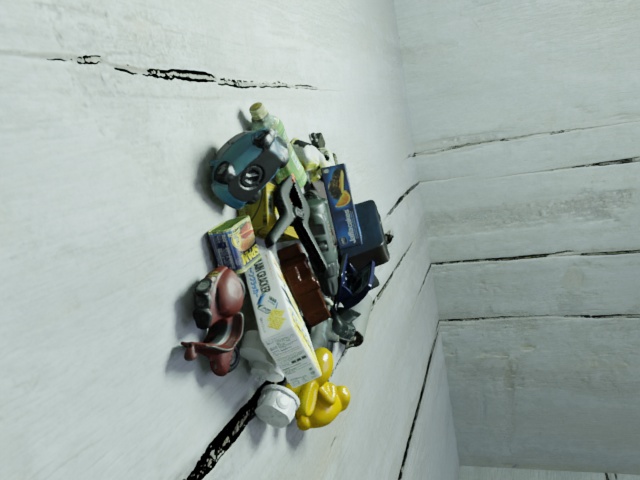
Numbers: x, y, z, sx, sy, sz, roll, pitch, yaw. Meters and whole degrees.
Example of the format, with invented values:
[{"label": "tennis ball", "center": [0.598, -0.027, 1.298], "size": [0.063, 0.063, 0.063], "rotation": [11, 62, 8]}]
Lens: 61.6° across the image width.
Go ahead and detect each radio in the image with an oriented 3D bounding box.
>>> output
[{"label": "radio", "center": [0.118, -0.013, 1.543], "size": [0.230, 0.131, 0.073], "rotation": [-96, 164, -50]}]

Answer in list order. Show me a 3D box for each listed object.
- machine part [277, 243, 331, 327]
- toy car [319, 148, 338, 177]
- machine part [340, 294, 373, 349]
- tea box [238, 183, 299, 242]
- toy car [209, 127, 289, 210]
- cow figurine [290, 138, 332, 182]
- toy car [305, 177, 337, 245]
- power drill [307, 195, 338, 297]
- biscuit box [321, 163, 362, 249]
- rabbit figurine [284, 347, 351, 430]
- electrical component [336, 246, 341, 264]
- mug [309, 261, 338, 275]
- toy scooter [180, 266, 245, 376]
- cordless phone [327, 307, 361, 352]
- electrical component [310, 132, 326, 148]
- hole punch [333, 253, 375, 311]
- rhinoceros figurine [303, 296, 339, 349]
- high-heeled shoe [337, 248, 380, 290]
[{"label": "machine part", "center": [-0.033, 0.092, 1.131], "size": [0.179, 0.056, 0.179], "rotation": [158, -93, -88]}, {"label": "toy car", "center": [0.025, -0.161, 1.483], "size": [0.056, 0.074, 0.201], "rotation": [-74, 151, -52]}, {"label": "machine part", "center": [0.106, 0.232, 1.592], "size": [0.243, 0.079, 0.079], "rotation": [-69, 147, -50]}, {"label": "tea box", "center": [-0.102, -0.055, 1.122], "size": [0.169, 0.068, 0.098], "rotation": [27, 58, -67]}, {"label": "toy car", "center": [-0.140, -0.145, 0.986], "size": [0.103, 0.161, 0.109], "rotation": [44, 4, 36]}, {"label": "cow figurine", "center": [-0.018, -0.202, 1.366], "size": [0.167, 0.068, 0.098], "rotation": [8, 56, -59]}, {"label": "toy car", "center": [0.012, -0.076, 1.453], "size": [0.089, 0.053, 0.201], "rotation": [-51, 128, -43]}, {"label": "power drill", "center": [-0.003, -0.004, 1.288], "size": [0.207, 0.086, 0.231], "rotation": [-84, 162, -63]}, {"label": "biscuit box", "center": [0.053, -0.081, 1.296], "size": [0.059, 0.063, 0.202], "rotation": [-48, 125, -82]}, {"label": "rabbit figurine", "center": [-0.018, 0.319, 1.181], "size": [0.162, 0.122, 0.173], "rotation": [-21, 126, -47]}, {"label": "electrical component", "center": [0.029, 0.079, 1.467], "size": [0.075, 0.048, 0.119], "rotation": [-47, 128, -65]}, {"label": "mug", "center": [0.009, 0.078, 1.384], "size": [0.107, 0.081, 0.110], "rotation": [81, 11, -47]}, {"label": "toy scooter", "center": [-0.176, 0.134, 0.871], "size": [0.135, 0.075, 0.183], "rotation": [4, 85, -68]}, {"label": "cordless phone", "center": [0.040, 0.267, 1.432], "size": [0.146, 0.089, 0.184], "rotation": [37, 62, -64]}, {"label": "electrical component", "center": [-0.003, -0.271, 1.513], "size": [0.063, 0.021, 0.093], "rotation": [-77, 152, -42]}, {"label": "hole punch", "center": [0.086, 0.110, 1.381], "size": [0.142, 0.092, 0.115], "rotation": [-78, 179, -52]}, {"label": "rhinoceros figurine", "center": [-0.010, 0.222, 1.304], "size": [0.112, 0.073, 0.190], "rotation": [55, 35, -34]}, {"label": "high-heeled shoe", "center": [0.123, 0.064, 1.582], "size": [0.249, 0.145, 0.086], "rotation": [-66, 146, -50]}]
